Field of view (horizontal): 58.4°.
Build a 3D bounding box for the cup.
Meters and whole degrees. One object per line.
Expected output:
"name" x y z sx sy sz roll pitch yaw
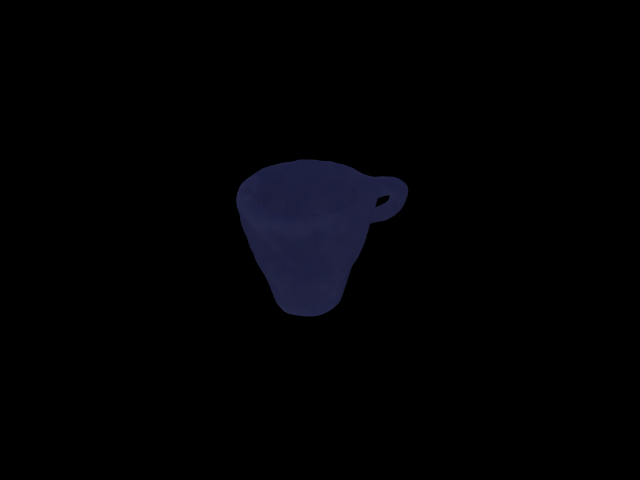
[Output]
"cup" 0.004 0.001 0.400 0.118 0.095 0.091 -11 35 -15
